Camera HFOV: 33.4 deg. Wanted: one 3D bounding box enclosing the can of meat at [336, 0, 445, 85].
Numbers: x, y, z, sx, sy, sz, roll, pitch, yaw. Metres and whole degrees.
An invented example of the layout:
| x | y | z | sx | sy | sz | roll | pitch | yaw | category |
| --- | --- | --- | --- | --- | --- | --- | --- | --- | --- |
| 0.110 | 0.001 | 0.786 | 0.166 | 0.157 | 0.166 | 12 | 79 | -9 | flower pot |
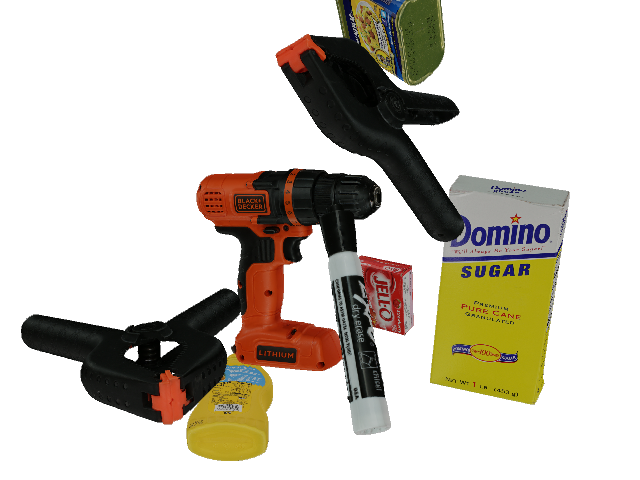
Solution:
| x | y | z | sx | sy | sz | roll | pitch | yaw | category |
| --- | --- | --- | --- | --- | --- | --- | --- | --- | --- |
| 0.065 | -0.201 | 0.969 | 0.057 | 0.102 | 0.084 | -38 | 54 | -18 | can of meat |

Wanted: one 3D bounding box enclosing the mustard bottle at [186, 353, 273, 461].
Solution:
| x | y | z | sx | sy | sz | roll | pitch | yaw | category |
| --- | --- | --- | --- | --- | --- | --- | --- | --- | --- |
| -0.108 | 0.196 | 1.329 | 0.096 | 0.058 | 0.191 | -1 | 25 | 2 | mustard bottle |

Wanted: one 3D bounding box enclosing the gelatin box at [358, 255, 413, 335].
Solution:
| x | y | z | sx | sy | sz | roll | pitch | yaw | category |
| --- | --- | --- | --- | --- | --- | --- | --- | --- | --- |
| 0.078 | 0.068 | 1.335 | 0.073 | 0.089 | 0.030 | 13 | 31 | 30 | gelatin box |

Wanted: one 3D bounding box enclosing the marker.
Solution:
| x | y | z | sx | sy | sz | roll | pitch | yaw | category |
| --- | --- | --- | --- | --- | --- | --- | --- | --- | --- |
| 0.017 | 0.038 | 0.548 | 0.020 | 0.121 | 0.020 | -8 | -20 | -3 | marker |

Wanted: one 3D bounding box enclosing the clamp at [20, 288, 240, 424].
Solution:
| x | y | z | sx | sy | sz | roll | pitch | yaw | category |
| --- | --- | --- | --- | --- | --- | --- | --- | --- | --- |
| -0.109 | 0.073 | 0.732 | 0.164 | 0.036 | 0.210 | -10 | 14 | -21 | clamp |

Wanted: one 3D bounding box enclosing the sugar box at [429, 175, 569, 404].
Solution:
| x | y | z | sx | sy | sz | roll | pitch | yaw | category |
| --- | --- | --- | --- | --- | --- | --- | --- | --- | --- |
| 0.145 | 0.041 | 0.875 | 0.093 | 0.176 | 0.048 | 9 | 24 | 18 | sugar box |

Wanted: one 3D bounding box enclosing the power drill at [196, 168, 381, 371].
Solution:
| x | y | z | sx | sy | sz | roll | pitch | yaw | category |
| --- | --- | --- | --- | --- | --- | --- | --- | --- | --- |
| -0.023 | 0.025 | 0.997 | 0.185 | 0.188 | 0.057 | 2 | 14 | 28 | power drill |

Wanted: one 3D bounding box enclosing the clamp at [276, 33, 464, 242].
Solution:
| x | y | z | sx | sy | sz | roll | pitch | yaw | category |
| --- | --- | --- | --- | --- | --- | --- | --- | --- | --- |
| 0.041 | -0.072 | 0.702 | 0.171 | 0.120 | 0.039 | 22 | -44 | -39 | clamp |
